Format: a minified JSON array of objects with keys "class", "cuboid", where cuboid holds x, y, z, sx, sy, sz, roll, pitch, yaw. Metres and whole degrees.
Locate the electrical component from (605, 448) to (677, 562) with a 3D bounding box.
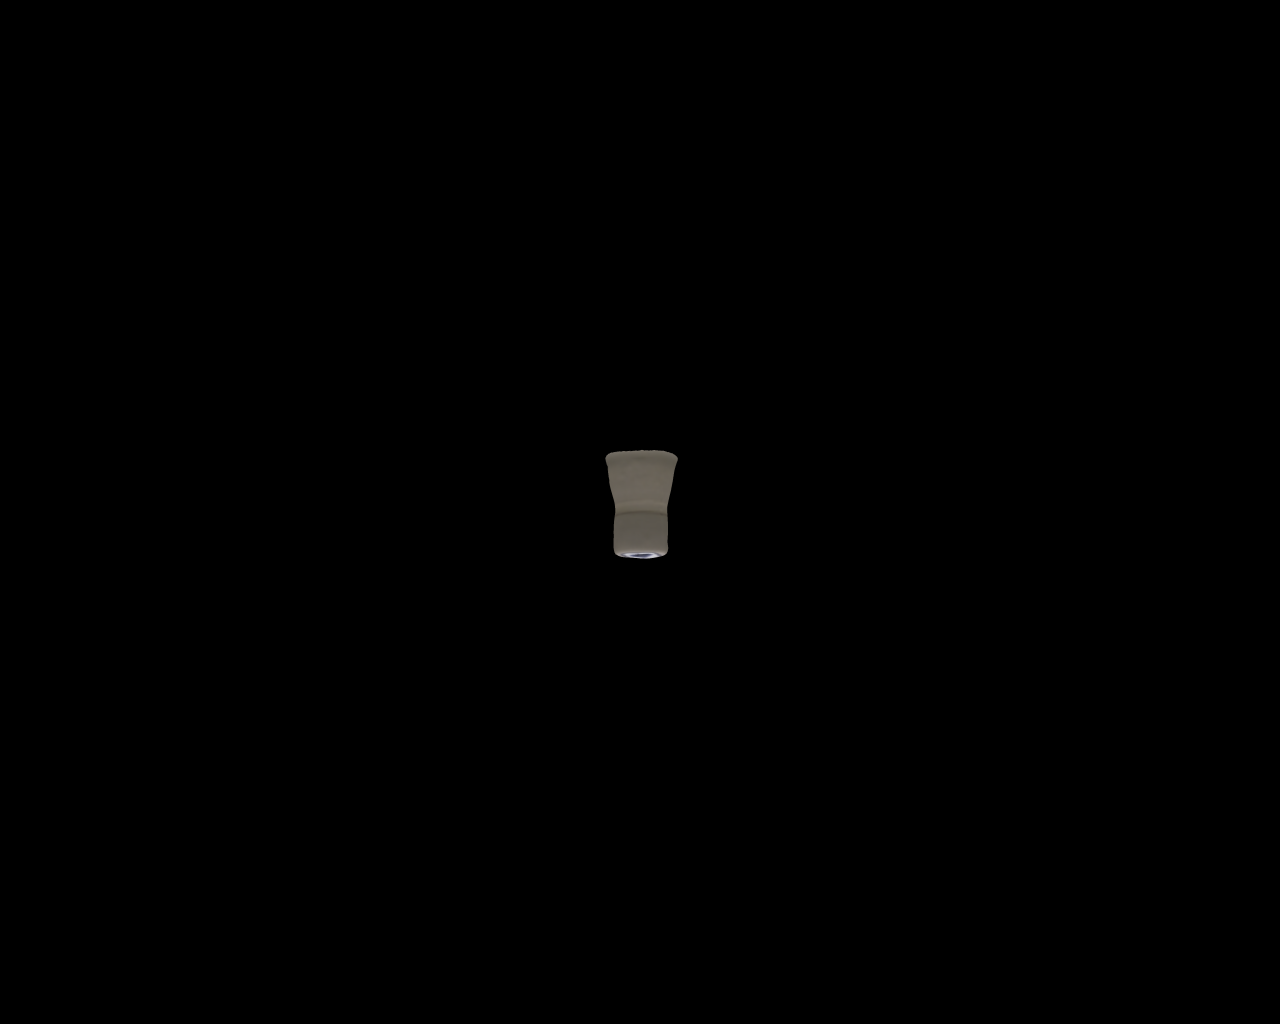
[{"class":"electrical component","cuboid":[0.001,-0.003,0.650,0.044,0.065,0.044,0,-9,0]}]
